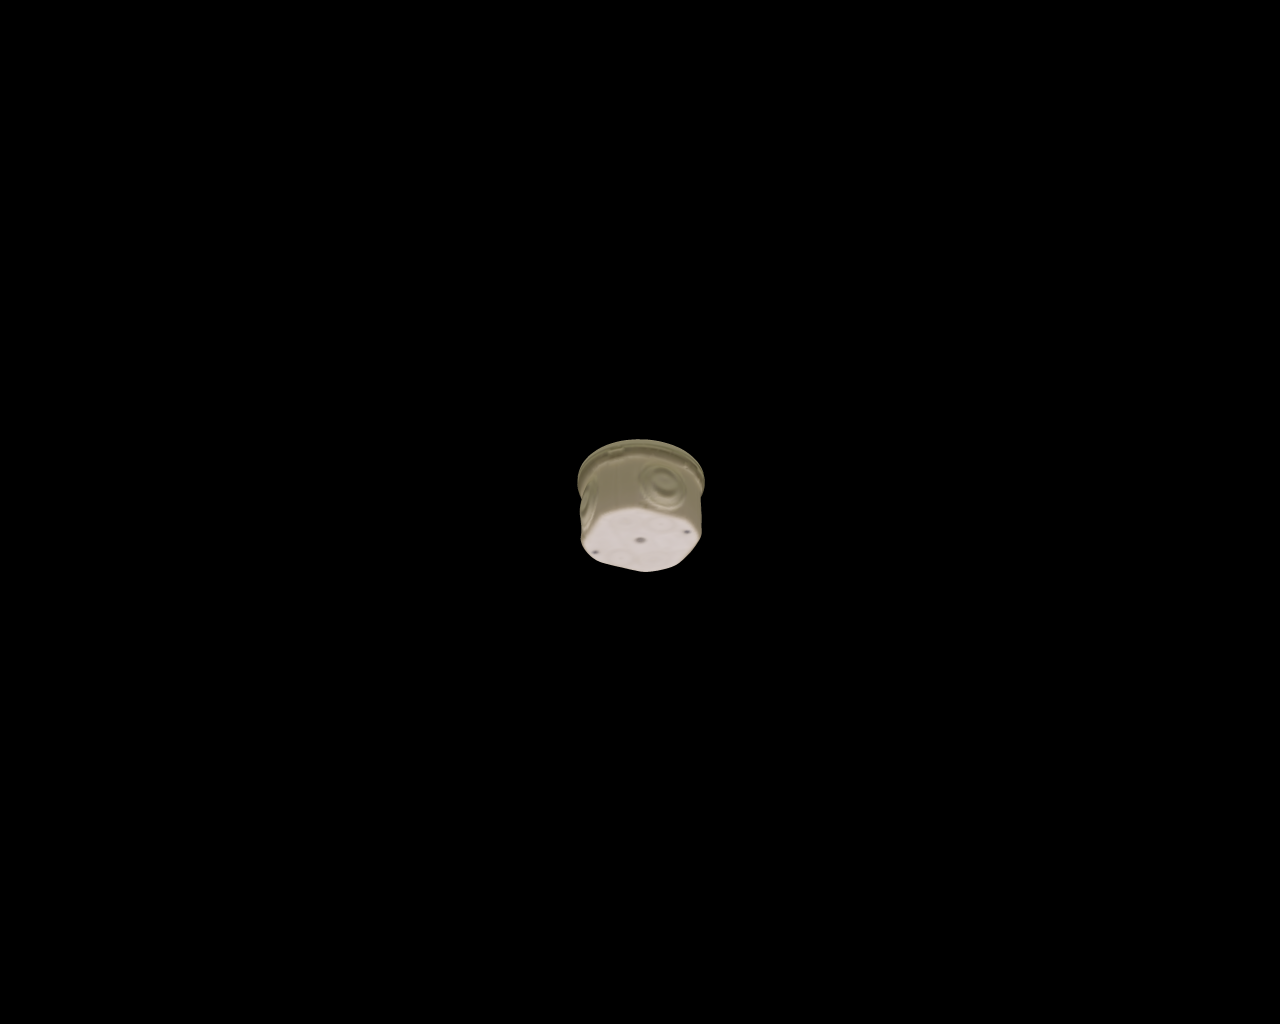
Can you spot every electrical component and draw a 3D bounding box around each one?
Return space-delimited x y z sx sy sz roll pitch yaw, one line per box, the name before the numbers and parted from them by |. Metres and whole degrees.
electrical component | 0.001 -0.003 0.650 0.080 0.051 0.080 0 -35 0
